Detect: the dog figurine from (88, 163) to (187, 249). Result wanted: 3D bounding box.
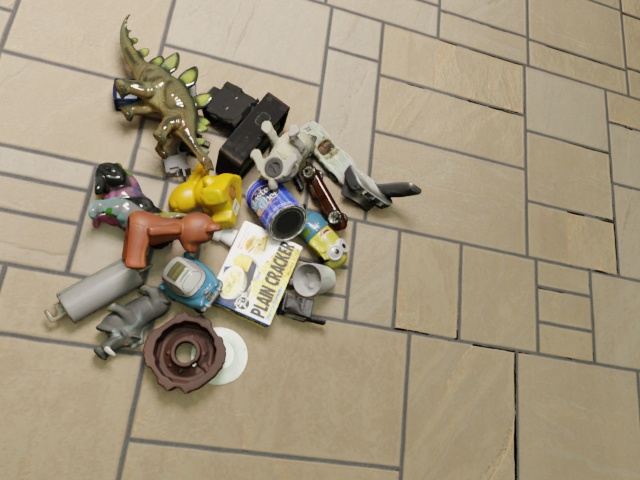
[{"bbox_3d":[-0.416,-0.078,1.258,0.219,0.108,0.191,9,68,-18],"label":"dog figurine"}]

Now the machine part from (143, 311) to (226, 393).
[{"bbox_3d":[-0.298,0.252,1.198,0.179,0.056,0.179,2,71,-6],"label":"machine part"}]

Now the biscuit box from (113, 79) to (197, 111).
[{"bbox_3d":[-0.419,-0.365,1.368,0.203,0.063,0.059,-2,75,-17],"label":"biscuit box"}]

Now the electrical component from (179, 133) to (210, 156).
[{"bbox_3d":[-0.333,-0.247,1.378,0.094,0.021,0.063,22,69,-9],"label":"electrical component"}]

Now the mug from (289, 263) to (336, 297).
[{"bbox_3d":[-0.015,0.101,1.325,0.107,0.110,0.081,8,70,-58],"label":"mug"}]

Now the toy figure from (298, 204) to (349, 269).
[{"bbox_3d":[0.000,-0.006,1.370,0.082,0.089,0.180,-43,80,-10],"label":"toy figure"}]

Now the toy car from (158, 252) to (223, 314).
[{"bbox_3d":[-0.301,0.091,1.206,0.162,0.102,0.109,28,75,36],"label":"toy car"}]

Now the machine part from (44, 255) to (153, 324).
[{"bbox_3d":[-0.485,0.109,1.191,0.243,0.079,0.079,-32,84,-23],"label":"machine part"}]

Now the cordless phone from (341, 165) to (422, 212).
[{"bbox_3d":[0.158,-0.139,1.386,0.146,0.184,0.088,31,71,-33],"label":"cordless phone"}]

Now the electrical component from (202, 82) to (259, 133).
[{"bbox_3d":[-0.241,-0.345,1.400,0.134,0.058,0.115,28,63,14],"label":"electrical component"}]

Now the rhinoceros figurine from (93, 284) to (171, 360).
[{"bbox_3d":[-0.422,0.182,1.194,0.190,0.073,0.112,-42,98,-25],"label":"rhinoceros figurine"}]

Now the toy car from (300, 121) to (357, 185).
[{"bbox_3d":[0.021,-0.235,1.459,0.202,0.056,0.073,47,66,2],"label":"toy car"}]

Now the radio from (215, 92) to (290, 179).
[{"bbox_3d":[-0.170,-0.259,1.370,0.073,0.131,0.229,34,67,-2],"label":"radio"}]

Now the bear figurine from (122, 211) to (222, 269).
[{"bbox_3d":[-0.324,-0.003,1.180,0.196,0.120,0.131,7,99,-29],"label":"bear figurine"}]

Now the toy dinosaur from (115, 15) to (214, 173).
[{"bbox_3d":[-0.383,-0.355,1.292,0.198,0.105,0.471,-34,83,-29],"label":"toy dinosaur"}]

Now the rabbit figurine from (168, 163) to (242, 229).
[{"bbox_3d":[-0.283,-0.116,1.296,0.173,0.121,0.162,-7,54,16],"label":"rabbit figurine"}]

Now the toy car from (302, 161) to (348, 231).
[{"bbox_3d":[0.009,-0.113,1.401,0.053,0.089,0.202,-32,82,14],"label":"toy car"}]

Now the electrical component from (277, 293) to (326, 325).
[{"bbox_3d":[-0.041,0.170,1.304,0.119,0.075,0.048,14,70,-7],"label":"electrical component"}]

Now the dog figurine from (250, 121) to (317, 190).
[{"bbox_3d":[-0.073,-0.199,1.339,0.121,0.190,0.172,23,93,20],"label":"dog figurine"}]
